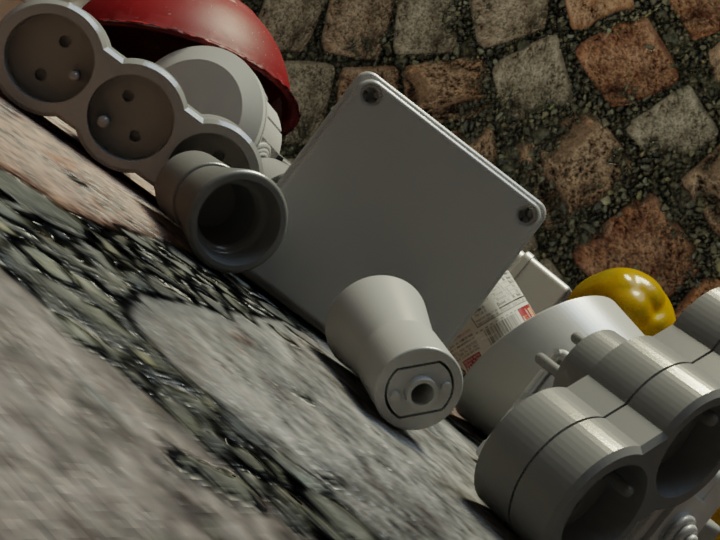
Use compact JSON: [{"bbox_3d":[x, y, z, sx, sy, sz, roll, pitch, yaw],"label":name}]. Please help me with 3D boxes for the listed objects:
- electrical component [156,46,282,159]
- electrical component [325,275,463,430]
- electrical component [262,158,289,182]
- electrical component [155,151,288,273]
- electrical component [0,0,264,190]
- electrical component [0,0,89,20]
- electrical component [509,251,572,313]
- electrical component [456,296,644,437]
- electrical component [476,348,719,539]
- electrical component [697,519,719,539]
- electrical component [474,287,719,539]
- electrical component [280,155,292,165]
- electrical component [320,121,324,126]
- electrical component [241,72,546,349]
[{"bbox_3d":[-0.086,-0.080,0.601,0.080,0.080,0.051,38,-2,18],"label":"electrical component"},{"bbox_3d":[0.015,0.034,0.423,0.044,0.044,0.065,36,8,-25],"label":"electrical component"},{"bbox_3d":[-0.043,-0.028,0.570,0.047,0.055,0.055,35,1,43],"label":"electrical component"},{"bbox_3d":[-0.064,-0.029,0.466,0.044,0.044,0.065,35,-1,-33],"label":"electrical component"},{"bbox_3d":[-0.110,-0.076,0.523,0.138,0.052,0.073,36,3,-15],"label":"electrical component"},{"bbox_3d":[-0.218,-0.175,0.675,0.096,0.061,0.061,37,3,0],"label":"electrical component"},{"bbox_3d":[0.133,0.044,0.942,0.056,0.108,0.109,41,4,16],"label":"electrical component"},{"bbox_3d":[0.106,0.060,0.558,0.064,0.099,0.099,45,6,22],"label":"electrical component"},{"bbox_3d":[0.110,0.090,0.460,0.061,0.061,0.096,34,5,-47],"label":"electrical component"},{"bbox_3d":[0.142,0.101,0.515,0.066,0.076,0.047,39,4,34],"label":"electrical component"},{"bbox_3d":[0.098,0.047,0.403,0.074,0.138,0.052,40,-32,44],"label":"electrical component"},{"bbox_3d":[-0.042,-0.051,0.825,0.108,0.060,0.108,37,3,-2],"label":"electrical component"},{"bbox_3d":[0.015,-0.068,0.739,0.052,0.073,0.138,36,-2,33],"label":"electrical component"},{"bbox_3d":[0.011,-0.018,0.510,0.109,0.108,0.056,37,1,-7],"label":"electrical component"}]
